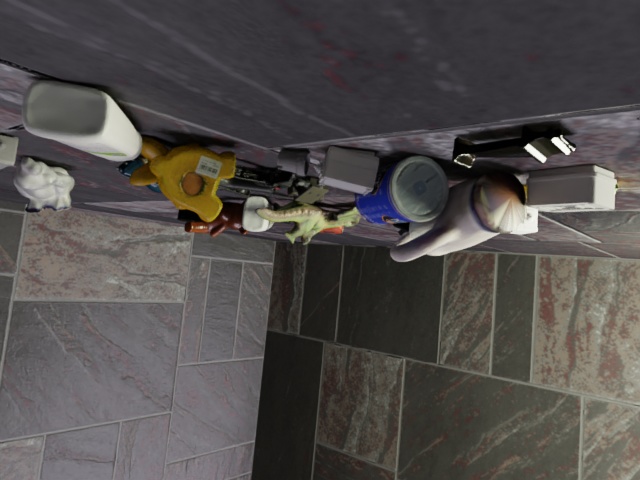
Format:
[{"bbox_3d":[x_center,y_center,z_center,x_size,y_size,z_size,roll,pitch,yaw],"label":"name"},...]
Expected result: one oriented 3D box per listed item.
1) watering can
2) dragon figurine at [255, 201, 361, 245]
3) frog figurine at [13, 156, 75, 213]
[{"bbox_3d":[0.261,-0.054,0.914,0.221,0.104,0.352,-26,-176,46],"label":"watering can"},{"bbox_3d":[0.004,-0.073,1.458,0.242,0.123,0.409,-14,172,17],"label":"dragon figurine"},{"bbox_3d":[-0.662,-0.148,1.218,0.137,0.125,0.155,13,141,12],"label":"frog figurine"}]
